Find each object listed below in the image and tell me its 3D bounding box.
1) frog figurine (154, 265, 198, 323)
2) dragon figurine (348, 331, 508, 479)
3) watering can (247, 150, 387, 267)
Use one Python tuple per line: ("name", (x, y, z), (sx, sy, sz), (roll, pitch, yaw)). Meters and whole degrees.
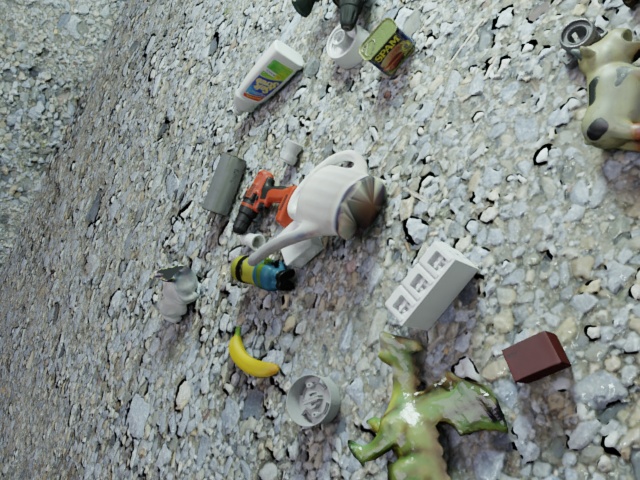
("frog figurine", (-0.402, 0.157, 1.468), (0.137, 0.157, 0.124), (4, 24, 36))
("dragon figurine", (0.190, 0.330, 0.835), (0.121, 0.241, 0.418), (31, 20, -49))
("watering can", (0.003, -0.056, 1.112), (0.226, 0.351, 0.102), (20, -22, 46))
